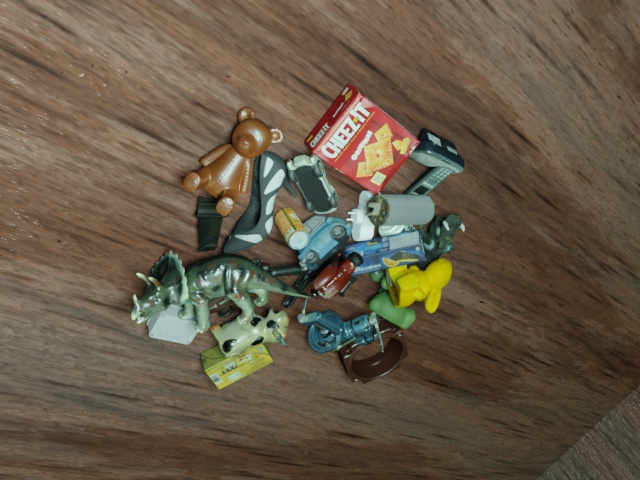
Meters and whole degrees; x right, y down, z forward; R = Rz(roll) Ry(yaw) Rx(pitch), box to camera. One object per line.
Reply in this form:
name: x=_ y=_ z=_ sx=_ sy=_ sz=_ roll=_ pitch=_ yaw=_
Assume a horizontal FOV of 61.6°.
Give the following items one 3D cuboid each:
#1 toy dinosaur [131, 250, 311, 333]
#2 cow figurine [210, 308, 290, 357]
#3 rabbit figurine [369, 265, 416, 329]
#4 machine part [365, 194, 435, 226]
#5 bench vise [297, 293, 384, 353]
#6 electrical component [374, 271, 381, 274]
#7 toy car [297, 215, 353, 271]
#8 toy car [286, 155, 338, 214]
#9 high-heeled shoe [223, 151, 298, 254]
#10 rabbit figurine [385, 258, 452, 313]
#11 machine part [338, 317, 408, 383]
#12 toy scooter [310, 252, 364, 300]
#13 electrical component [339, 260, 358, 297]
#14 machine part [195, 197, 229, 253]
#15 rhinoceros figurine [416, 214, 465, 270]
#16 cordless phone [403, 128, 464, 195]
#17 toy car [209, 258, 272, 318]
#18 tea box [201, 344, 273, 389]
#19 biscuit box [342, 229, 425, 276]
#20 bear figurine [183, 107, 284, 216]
toy dinosaur: x=-0.229 y=0.098 z=1.242 sx=0.405 sy=0.131 sz=0.191 roll=-14 pitch=119 yaw=-15
cow figurine: x=-0.168 y=0.237 z=1.384 sx=0.195 sy=0.127 sz=0.085 roll=-27 pitch=163 yaw=-9
rabbit figurine: x=0.209 y=0.137 z=1.518 sx=0.159 sy=0.121 sz=0.170 roll=31 pitch=89 yaw=-29
machine part: x=0.199 y=-0.073 z=1.309 sx=0.243 sy=0.079 sz=0.079 roll=-3 pitch=126 yaw=-41
bench vise: x=0.040 y=0.238 z=1.463 sx=0.224 sy=0.129 sz=0.240 roll=-17 pitch=146 yaw=34
electrical component: x=0.149 y=0.054 z=1.443 sx=0.045 sy=0.078 sz=0.102 roll=-52 pitch=137 yaw=-14
toy car: x=-0.003 y=-0.004 z=1.307 sx=0.161 sy=0.103 sz=0.109 roll=-40 pitch=166 yaw=-7
toy car: x=-0.014 y=-0.125 z=1.223 sx=0.074 sy=0.056 sz=0.201 roll=-11 pitch=145 yaw=15
high-heeled shoe: x=-0.159 y=-0.081 z=1.204 sx=0.249 sy=0.086 sz=0.145 roll=-43 pitch=126 yaw=3
rabbit figurine: x=0.271 y=0.114 z=1.407 sx=0.173 sy=0.122 sz=0.162 roll=-23 pitch=120 yaw=-11
machine part: x=0.159 y=0.331 z=1.629 sx=0.201 sy=0.087 sz=0.201 roll=-23 pitch=128 yaw=-6
toy scooter: x=0.024 y=0.100 z=1.299 sx=0.075 sy=0.184 sz=0.135 roll=46 pitch=61 yaw=-1
electrical component: x=0.061 y=0.090 z=1.440 sx=0.074 sy=0.048 sz=0.119 roll=22 pitch=114 yaw=-35
machine part: x=-0.248 y=-0.035 z=1.223 sx=0.084 sy=0.039 sz=0.138 roll=-2 pitch=122 yaw=-29
rhinoceros figurine: x=0.313 y=0.003 z=1.448 sx=0.073 sy=0.112 sz=0.190 roll=9 pitch=127 yaw=-26
cordless phone: x=0.247 y=-0.171 z=1.325 sx=0.146 sy=0.089 sz=0.184 roll=18 pitch=133 yaw=-33
toy car: x=-0.202 y=0.126 z=1.349 sx=0.202 sy=0.053 sz=0.089 roll=-33 pitch=133 yaw=0
tea box: x=-0.226 y=0.320 z=1.464 sx=0.170 sy=0.068 sz=0.098 roll=-26 pitch=130 yaw=-6
biscuit box: x=0.159 y=0.034 z=1.354 sx=0.203 sy=0.059 sz=0.062 roll=-13 pitch=130 yaw=15
bear figurine: x=-0.172 y=-0.166 z=1.107 sx=0.120 sy=0.132 sz=0.196 roll=39 pitch=111 yaw=-10
